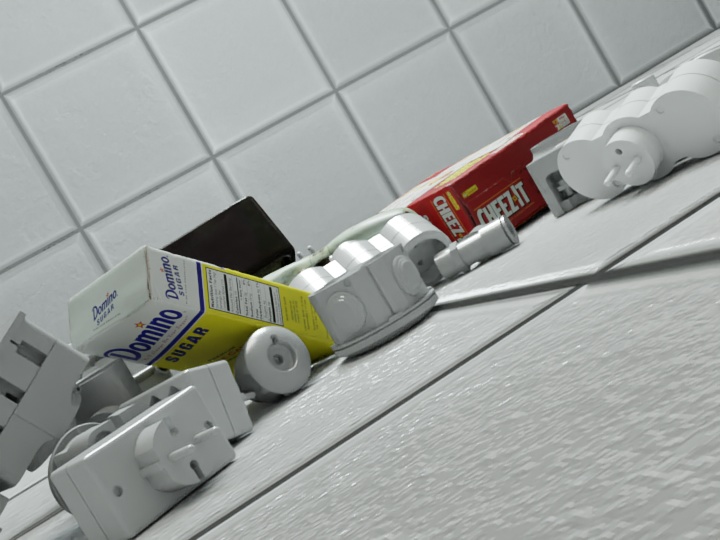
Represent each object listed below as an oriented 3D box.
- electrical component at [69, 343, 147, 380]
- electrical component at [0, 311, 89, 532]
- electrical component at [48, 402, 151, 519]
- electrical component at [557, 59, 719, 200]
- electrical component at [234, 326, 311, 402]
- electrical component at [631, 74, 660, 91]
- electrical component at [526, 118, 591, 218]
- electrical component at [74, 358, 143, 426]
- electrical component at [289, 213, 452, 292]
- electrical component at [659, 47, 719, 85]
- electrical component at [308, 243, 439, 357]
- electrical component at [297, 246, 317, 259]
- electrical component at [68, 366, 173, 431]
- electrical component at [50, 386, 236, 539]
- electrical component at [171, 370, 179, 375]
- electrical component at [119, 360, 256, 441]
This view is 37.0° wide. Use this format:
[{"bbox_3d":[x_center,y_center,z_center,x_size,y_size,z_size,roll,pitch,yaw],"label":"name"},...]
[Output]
[{"bbox_3d":[-0.220,0.092,0.875,0.121,0.063,0.078,-32,-11,-25],"label":"electrical component"},{"bbox_3d":[-0.241,0.128,0.643,0.105,0.060,0.186,-26,33,52],"label":"electrical component"},{"bbox_3d":[-0.142,0.113,0.616,0.057,0.058,0.078,-24,7,43],"label":"electrical component"},{"bbox_3d":[0.186,-0.081,0.716,0.138,0.052,0.073,-26,21,54],"label":"electrical component"},{"bbox_3d":[-0.065,0.069,0.728,0.048,0.048,0.062,-33,-6,-39],"label":"electrical component"},{"bbox_3d":[0.217,-0.109,0.770,0.043,0.062,0.043,-30,2,1],"label":"electrical component"},{"bbox_3d":[0.175,-0.087,0.868,0.050,0.055,0.089,-29,3,30],"label":"electrical component"},{"bbox_3d":[-0.158,0.105,0.698,0.043,0.077,0.079,-29,6,5],"label":"electrical component"},{"bbox_3d":[0.000,0.000,0.868,0.138,0.052,0.074,-31,36,-13],"label":"electrical component"},{"bbox_3d":[0.277,-0.134,0.815,0.099,0.064,0.099,-21,-8,-3],"label":"electrical component"},{"bbox_3d":[0.008,0.021,0.728,0.080,0.051,0.080,-30,3,2],"label":"electrical component"},{"bbox_3d":[-0.027,0.009,1.013,0.077,0.079,0.044,-26,20,51],"label":"electrical component"},{"bbox_3d":[-0.175,0.118,0.780,0.061,0.061,0.096,-27,4,44],"label":"electrical component"},{"bbox_3d":[-0.101,0.097,0.559,0.076,0.047,0.083,-28,3,42],"label":"electrical component"},{"bbox_3d":[-0.154,0.096,0.958,0.096,0.061,0.062,-29,3,18],"label":"electrical component"},{"bbox_3d":[-0.097,0.089,0.676,0.066,0.047,0.077,-28,-10,32],"label":"electrical component"}]
